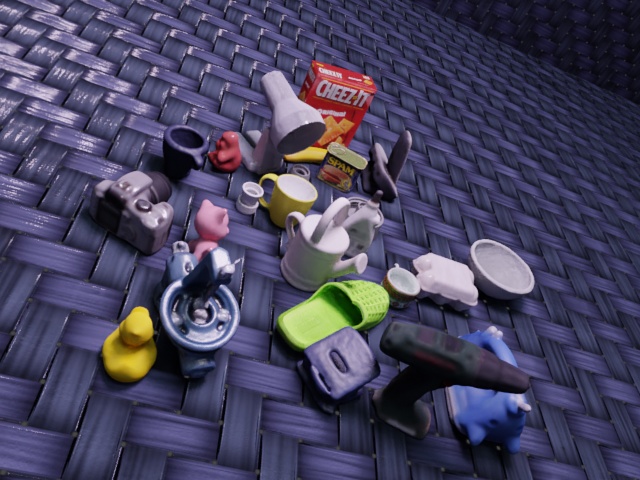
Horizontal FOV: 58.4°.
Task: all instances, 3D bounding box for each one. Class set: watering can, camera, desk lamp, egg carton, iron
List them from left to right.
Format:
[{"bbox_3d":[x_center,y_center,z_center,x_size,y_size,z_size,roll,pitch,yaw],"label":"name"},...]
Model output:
[{"bbox_3d":[-0.313,-0.070,1.028,0.143,0.100,0.137,34,38,5],"label":"camera"},{"bbox_3d":[-0.100,-0.248,1.270,0.118,0.213,0.203,-15,55,-42],"label":"desk lamp"},{"bbox_3d":[0.011,0.003,1.075,0.173,0.194,0.101,27,38,-3],"label":"watering can"},{"bbox_3d":[0.269,0.092,1.241,0.150,0.069,0.107,18,39,-15],"label":"egg carton"},{"bbox_3d":[0.307,0.243,1.038,0.119,0.141,0.258,17,40,-16],"label":"iron"}]

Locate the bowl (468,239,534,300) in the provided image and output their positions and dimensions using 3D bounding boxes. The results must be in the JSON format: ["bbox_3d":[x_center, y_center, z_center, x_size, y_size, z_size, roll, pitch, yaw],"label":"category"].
[{"bbox_3d":[0.407,0.082,1.335,0.168,0.074,0.167,18,40,-15],"label":"bowl"}]

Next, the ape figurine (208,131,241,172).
[{"bbox_3d":[-0.203,-0.198,1.247,0.076,0.092,0.078,26,38,-4],"label":"ape figurine"}]

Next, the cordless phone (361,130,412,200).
[{"bbox_3d":[0.179,-0.208,1.424,0.094,0.185,0.147,12,41,-21],"label":"cordless phone"}]

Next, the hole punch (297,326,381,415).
[{"bbox_3d":[0.030,0.211,0.940,0.101,0.091,0.108,-10,53,-39],"label":"hole punch"}]

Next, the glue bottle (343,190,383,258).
[{"bbox_3d":[0.089,-0.036,1.185,0.078,0.173,0.037,24,38,-7],"label":"glue bottle"}]

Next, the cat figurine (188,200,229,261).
[{"bbox_3d":[-0.196,-0.006,1.017,0.067,0.117,0.127,15,40,-17],"label":"cat figurine"}]

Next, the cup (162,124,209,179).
[{"bbox_3d":[-0.274,-0.163,1.161,0.092,0.095,0.117,-11,53,-39],"label":"cup"}]

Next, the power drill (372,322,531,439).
[{"bbox_3d":[0.185,0.229,0.922,0.229,0.208,0.076,28,38,-2],"label":"power drill"}]

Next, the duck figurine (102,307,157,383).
[{"bbox_3d":[-0.269,0.145,0.827,0.078,0.086,0.104,15,40,-17],"label":"duck figurine"}]

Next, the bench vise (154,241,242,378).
[{"bbox_3d":[-0.192,0.070,0.852,0.122,0.219,0.207,-18,57,-43],"label":"bench vise"}]
